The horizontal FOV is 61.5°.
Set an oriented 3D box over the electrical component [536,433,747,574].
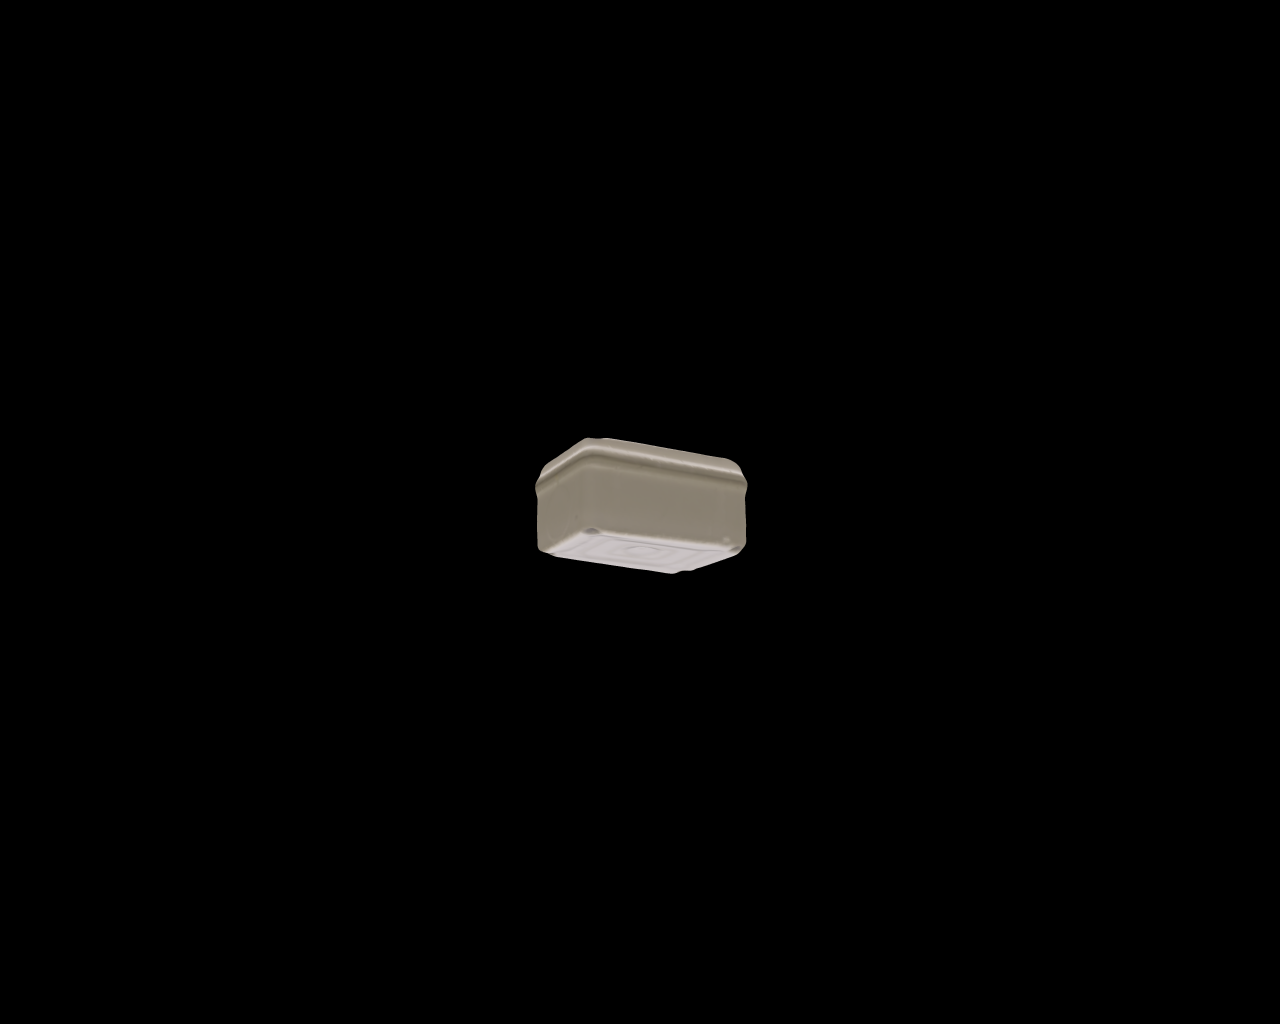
[{"bbox_3d":[0.001,-0.003,0.650,0.113,0.057,0.078,9,-19,-29],"label":"electrical component"}]
